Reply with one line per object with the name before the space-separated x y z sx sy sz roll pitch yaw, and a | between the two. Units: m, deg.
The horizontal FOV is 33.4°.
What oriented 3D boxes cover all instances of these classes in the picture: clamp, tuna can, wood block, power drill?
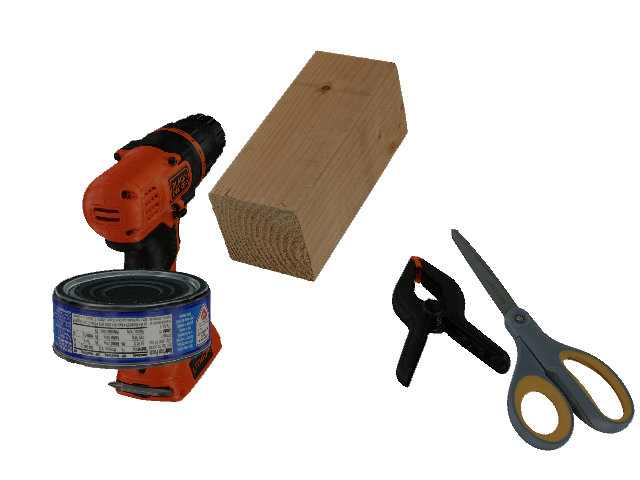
clamp | 0.133 0.086 1.142 0.120 0.171 0.039 4 -44 -9
tuna can | -0.102 0.040 0.579 0.086 0.034 0.086 1 12 0
wood block | -0.005 -0.073 0.982 0.091 0.205 0.090 14 -39 26
power drill | -0.113 0.010 0.797 0.057 0.188 0.184 5 24 17

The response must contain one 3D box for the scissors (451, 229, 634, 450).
scissors | 0.138 0.076 0.785 0.096 0.016 0.202 -34 61 -26
